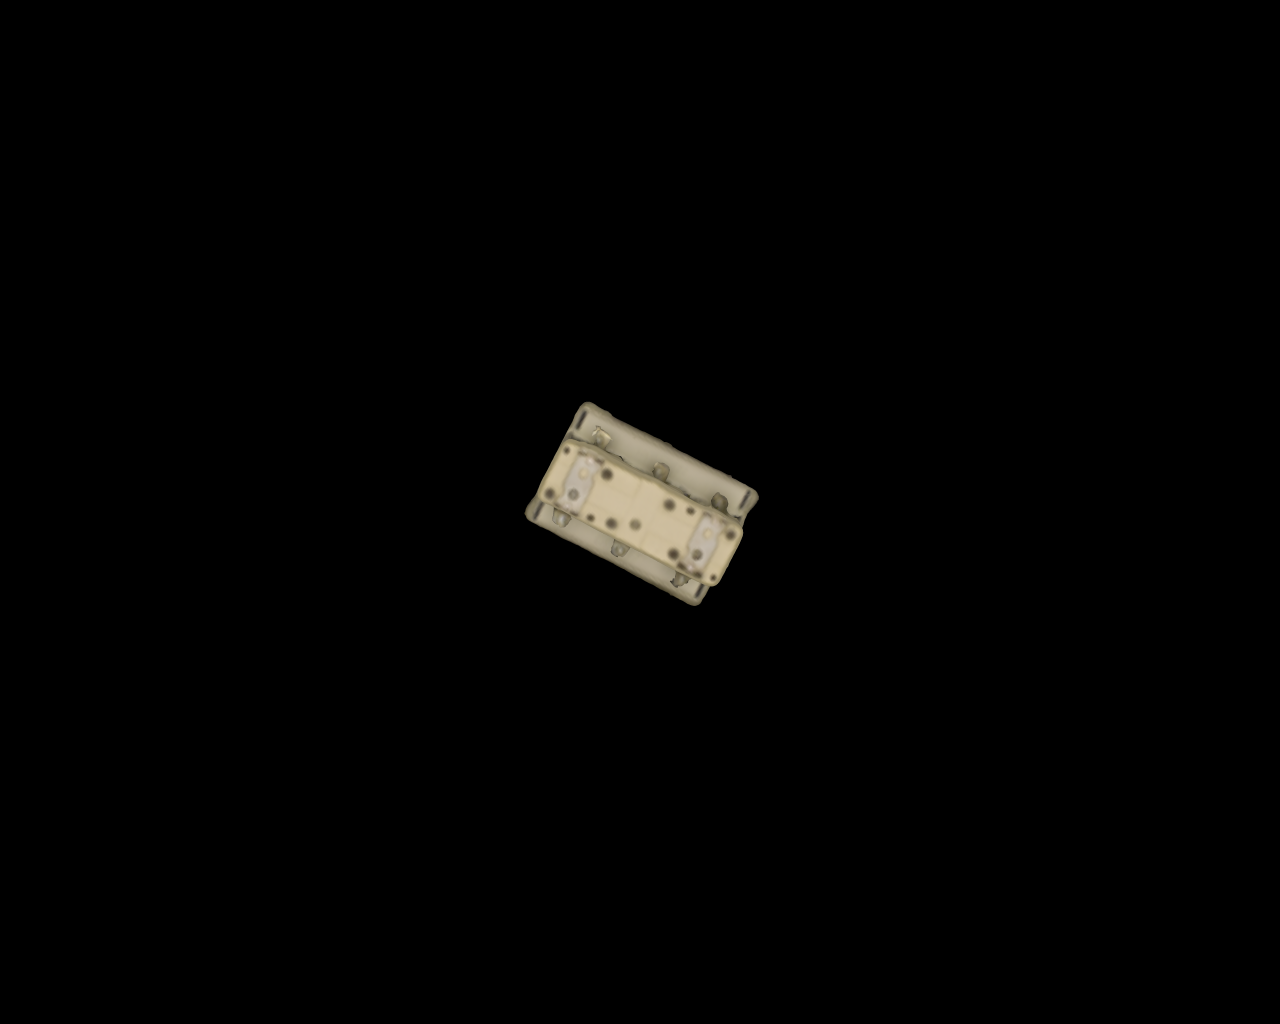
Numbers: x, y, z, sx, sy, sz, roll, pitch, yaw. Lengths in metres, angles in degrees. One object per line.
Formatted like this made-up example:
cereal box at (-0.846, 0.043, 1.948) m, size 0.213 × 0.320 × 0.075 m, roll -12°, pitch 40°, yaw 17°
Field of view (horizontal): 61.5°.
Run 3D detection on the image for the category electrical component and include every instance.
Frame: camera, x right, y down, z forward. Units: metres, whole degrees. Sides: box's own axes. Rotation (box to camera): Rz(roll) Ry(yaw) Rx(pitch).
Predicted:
electrical component at (0.001, -0.003, 0.650) m, size 0.121 × 0.078 × 0.063 m, roll 28°, pitch 7°, yaw -4°
